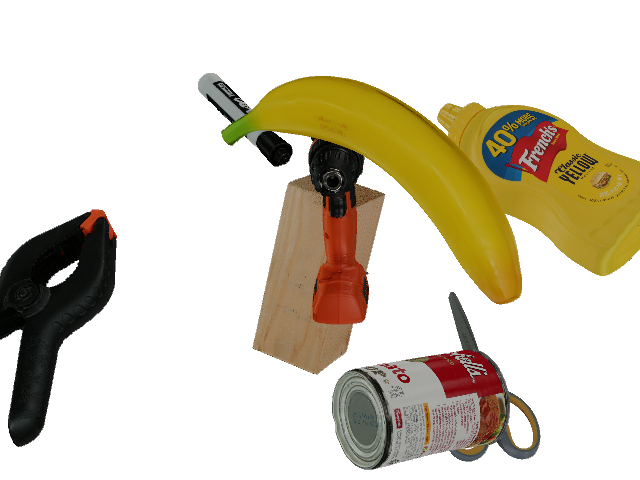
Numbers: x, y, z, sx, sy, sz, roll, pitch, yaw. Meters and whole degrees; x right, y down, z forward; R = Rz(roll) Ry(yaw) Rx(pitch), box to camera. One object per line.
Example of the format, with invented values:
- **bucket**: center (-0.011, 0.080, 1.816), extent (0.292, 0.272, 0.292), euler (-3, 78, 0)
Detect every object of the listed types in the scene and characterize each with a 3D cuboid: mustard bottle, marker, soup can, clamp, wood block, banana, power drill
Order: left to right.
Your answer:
- **clamp**: center (-0.199, 0.047, 0.699), extent (0.120, 0.171, 0.039), euler (15, -37, 15)
- **marker**: center (-0.055, -0.088, 0.775), extent (0.020, 0.020, 0.121), euler (0, 32, -37)
- **wood block**: center (-0.003, 0.035, 1.242), extent (0.090, 0.206, 0.090), euler (20, 20, 19)
- **power drill**: center (0.018, -0.018, 1.031), extent (0.057, 0.188, 0.184), euler (2, 20, 5)
- **banana**: center (0.038, -0.042, 0.592), extent (0.198, 0.070, 0.037), euler (32, 18, 22)
- **soup can**: center (0.067, 0.114, 0.722), extent (0.102, 0.068, 0.069), euler (-5, 3, -31)
- **mustard bottle**: center (0.169, -0.056, 0.829), extent (0.192, 0.058, 0.096), euler (36, 62, 29)

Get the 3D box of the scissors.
- **scissors**: center (0.137, 0.136, 1.035), extent (0.096, 0.016, 0.202), euler (-22, 49, -13)
